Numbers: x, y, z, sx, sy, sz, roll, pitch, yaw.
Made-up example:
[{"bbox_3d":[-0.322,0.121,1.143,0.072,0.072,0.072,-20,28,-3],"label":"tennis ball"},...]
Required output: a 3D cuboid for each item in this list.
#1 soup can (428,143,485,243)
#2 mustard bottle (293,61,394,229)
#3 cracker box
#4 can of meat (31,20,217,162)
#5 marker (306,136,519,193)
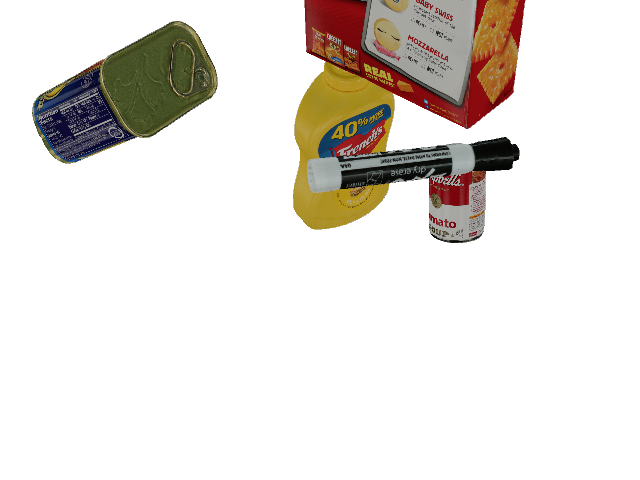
[{"bbox_3d":[0.163,-0.057,1.277,0.068,0.102,0.068,-2,27,1],"label":"soup can"},{"bbox_3d":[0.022,-0.099,0.963,0.096,0.192,0.058,-24,53,-21],"label":"mustard bottle"},{"bbox_3d":[0.067,-0.209,0.770,0.164,0.214,0.072,31,52,30],"label":"cracker box"},{"bbox_3d":[-0.134,-0.099,0.726,0.084,0.057,0.101,-15,19,39],"label":"can of meat"},{"bbox_3d":[0.053,-0.043,0.595,0.121,0.020,0.020,-8,1,-11],"label":"marker"}]
